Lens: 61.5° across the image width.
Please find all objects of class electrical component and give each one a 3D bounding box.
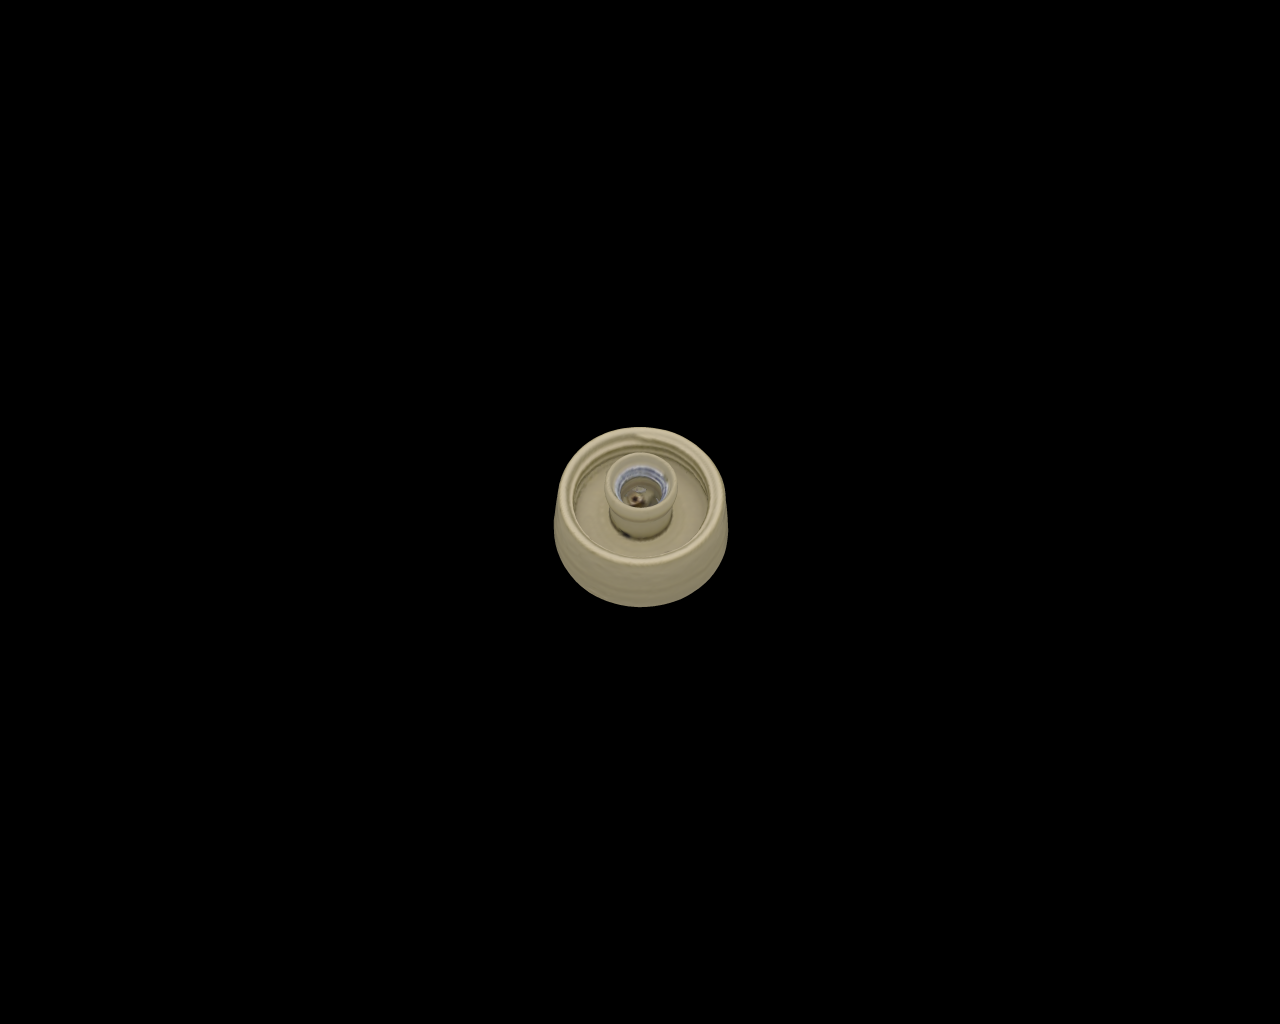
[{"bbox_3d":[0.001,-0.003,0.650,0.108,0.108,0.060,0,-32,0],"label":"electrical component"}]
